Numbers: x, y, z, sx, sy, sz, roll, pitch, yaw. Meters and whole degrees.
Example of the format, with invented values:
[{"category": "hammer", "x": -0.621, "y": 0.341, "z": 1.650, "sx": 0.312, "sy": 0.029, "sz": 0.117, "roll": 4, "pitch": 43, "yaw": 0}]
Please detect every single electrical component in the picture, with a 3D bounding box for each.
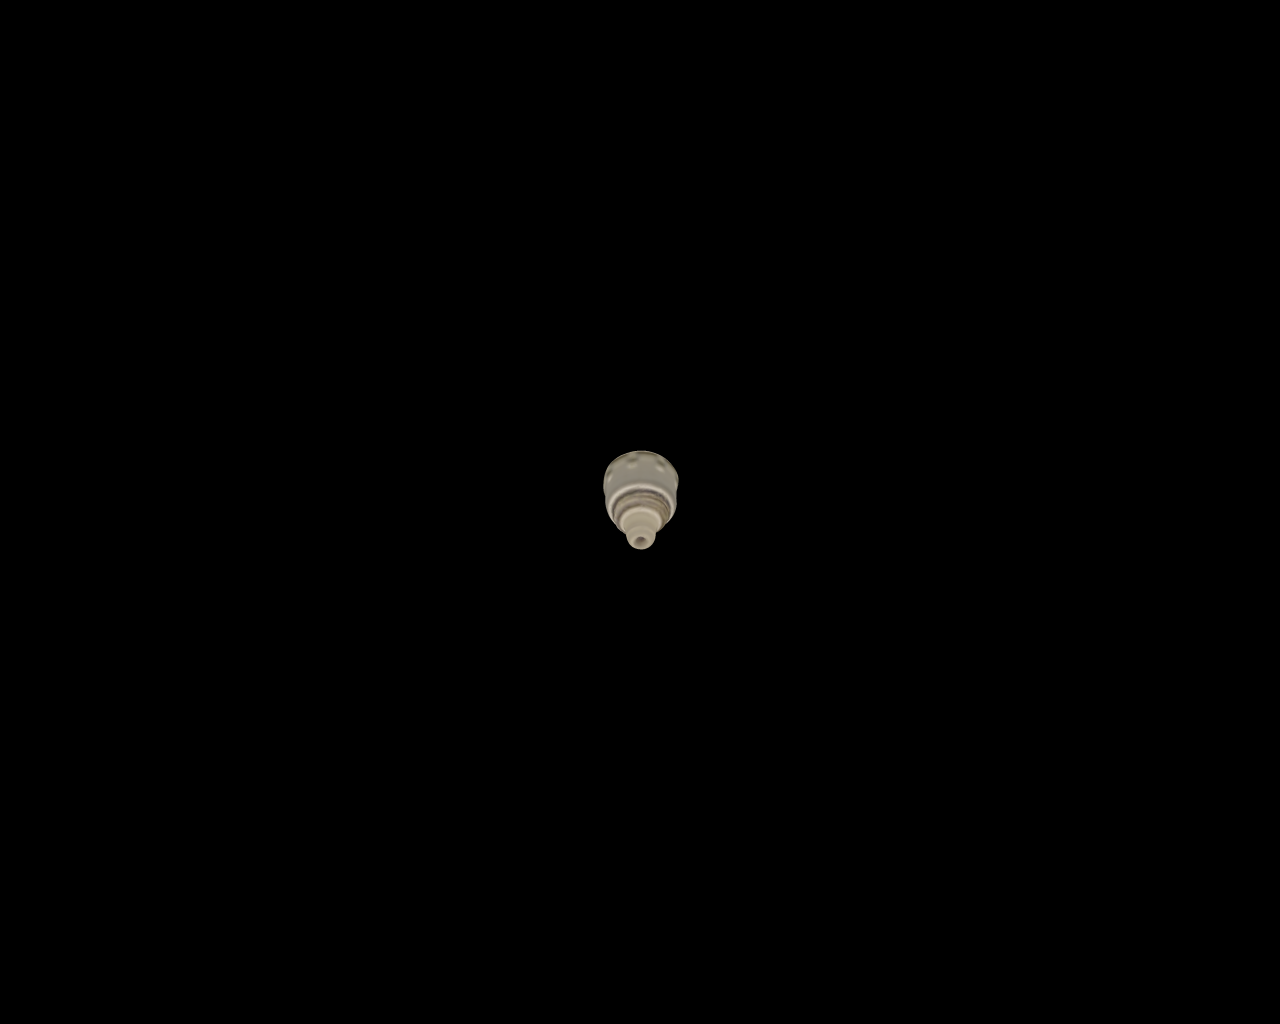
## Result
[{"category": "electrical component", "x": 0.001, "y": -0.003, "z": 0.650, "sx": 0.048, "sy": 0.048, "sz": 0.062, "roll": 0, "pitch": 43, "yaw": 0}]
